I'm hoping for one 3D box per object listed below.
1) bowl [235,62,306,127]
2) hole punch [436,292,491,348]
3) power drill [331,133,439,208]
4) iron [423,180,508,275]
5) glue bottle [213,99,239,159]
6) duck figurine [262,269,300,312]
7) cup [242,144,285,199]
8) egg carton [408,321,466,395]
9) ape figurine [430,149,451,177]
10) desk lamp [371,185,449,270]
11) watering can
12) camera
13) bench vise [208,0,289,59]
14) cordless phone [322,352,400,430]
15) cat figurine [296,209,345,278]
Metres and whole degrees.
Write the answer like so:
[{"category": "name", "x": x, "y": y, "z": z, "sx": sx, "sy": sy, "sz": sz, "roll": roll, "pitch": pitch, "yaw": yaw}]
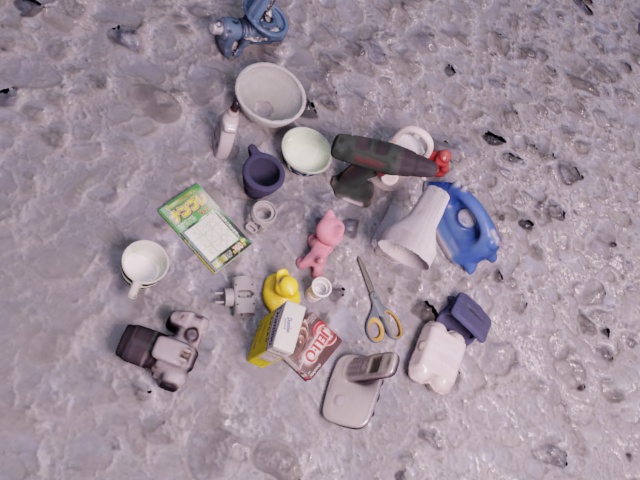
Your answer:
[{"category": "bowl", "x": -0.121, "y": -0.325, "z": 1.334, "sx": 0.168, "sy": 0.074, "sz": 0.167, "roll": 8, "pitch": 66, "yaw": -18}, {"category": "hole punch", "x": 0.334, "y": 0.176, "z": 1.299, "sx": 0.108, "sy": 0.091, "sz": 0.101, "roll": 44, "pitch": 60, "yaw": 0}, {"category": "power drill", "x": 0.119, "y": -0.154, "z": 1.282, "sx": 0.230, "sy": 0.208, "sz": 0.075, "roll": 18, "pitch": 63, "yaw": -14}, {"category": "iron", "x": 0.345, "y": -0.057, "z": 1.370, "sx": 0.119, "sy": 0.141, "sz": 0.258, "roll": -24, "pitch": 79, "yaw": -28}, {"category": "glue bottle", "x": -0.194, "y": -0.244, "z": 1.216, "sx": 0.037, "sy": 0.173, "sz": 0.078, "roll": 2, "pitch": 68, "yaw": -20}, {"category": "duck figurine", "x": -0.071, "y": 0.108, "z": 1.171, "sx": 0.078, "sy": 0.086, "sz": 0.104, "roll": -10, "pitch": 73, "yaw": -25}, {"category": "cup", "x": -0.136, "y": -0.140, "z": 1.241, "sx": 0.092, "sy": 0.094, "sz": 0.117, "roll": -20, "pitch": 77, "yaw": -27}, {"category": "egg carton", "x": 0.253, "y": 0.255, "z": 1.248, "sx": 0.107, "sy": 0.069, "sz": 0.150, "roll": 30, "pitch": 61, "yaw": -8}, {"category": "ape figurine", "x": 0.295, "y": -0.197, "z": 1.436, "sx": 0.078, "sy": 0.092, "sz": 0.076, "roll": 34, "pitch": 61, "yaw": -5}, {"category": "desk lamp", "x": 0.195, "y": -0.020, "z": 1.254, "sx": 0.118, "sy": 0.213, "sz": 0.203, "roll": 32, "pitch": 61, "yaw": -6}, {"category": "watering can", "x": 0.193, "y": -0.192, "z": 1.335, "sx": 0.101, "sy": 0.193, "sz": 0.173, "roll": 17, "pitch": 64, "yaw": -14}, {"category": "camera", "x": -0.288, "y": 0.187, "z": 1.044, "sx": 0.137, "sy": 0.100, "sz": 0.143, "roll": 23, "pitch": 62, "yaw": -11}, {"category": "bench vise", "x": -0.144, "y": -0.512, "z": 1.318, "sx": 0.121, "sy": 0.219, "sz": 0.208, "roll": 46, "pitch": 60, "yaw": 1}, {"category": "cordless phone", "x": 0.085, "y": 0.285, "z": 1.103, "sx": 0.094, "sy": 0.184, "sz": 0.147, "roll": 23, "pitch": 62, "yaw": -11}, {"category": "cat figurine", "x": 0.011, "y": 0.004, "z": 1.227, "sx": 0.067, "sy": 0.117, "sz": 0.128, "roll": 26, "pitch": 62, "yaw": -9}]
